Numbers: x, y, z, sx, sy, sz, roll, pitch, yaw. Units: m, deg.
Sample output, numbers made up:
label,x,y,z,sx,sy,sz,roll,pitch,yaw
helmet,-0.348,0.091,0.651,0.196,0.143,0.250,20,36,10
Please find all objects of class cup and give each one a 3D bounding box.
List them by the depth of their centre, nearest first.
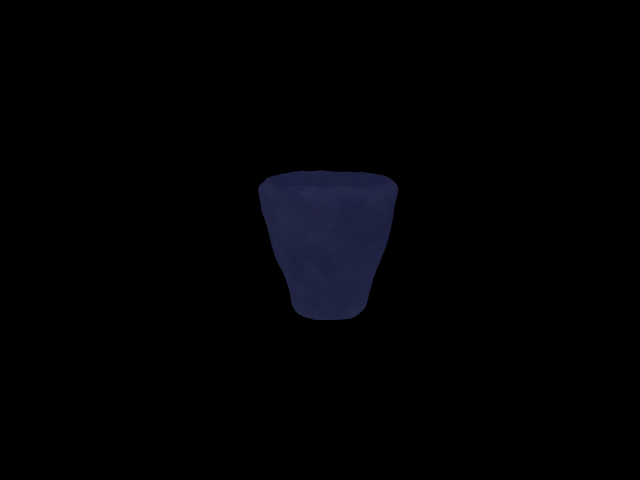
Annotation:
label,x,y,z,sx,sy,sz,roll,pitch,yaw
cup,0.004,0.001,0.400,0.092,0.095,0.117,-2,14,-7
